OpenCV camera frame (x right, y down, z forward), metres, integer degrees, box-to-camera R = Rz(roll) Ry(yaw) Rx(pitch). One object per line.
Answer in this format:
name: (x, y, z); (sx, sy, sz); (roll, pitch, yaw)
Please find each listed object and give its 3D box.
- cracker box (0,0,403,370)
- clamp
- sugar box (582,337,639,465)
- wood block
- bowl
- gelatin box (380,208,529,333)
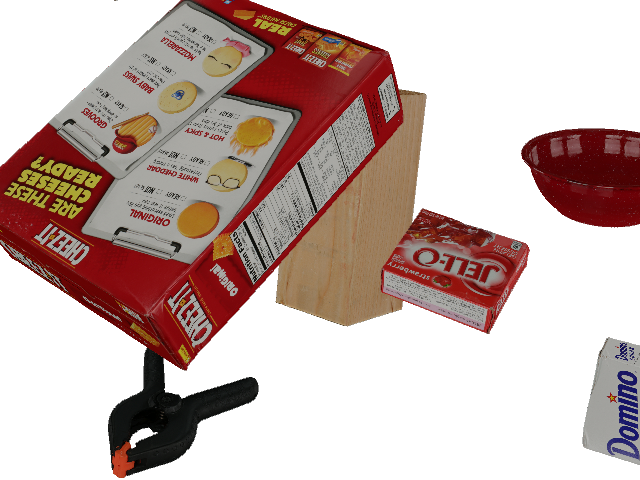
cracker box: (-0.077, -0.048, 0.648); (0.164, 0.213, 0.072); (27, -24, 32)
clamp: (-0.149, 0.153, 0.991); (0.120, 0.039, 0.171); (19, 29, 26)
sugar box: (0.308, 0.149, 0.868); (0.176, 0.093, 0.048); (13, 24, 20)
wood block: (0.027, -0.038, 0.984); (0.090, 0.206, 0.090); (16, 17, 36)
bowl: (0.268, -0.055, 0.999); (0.162, 0.055, 0.162); (-1, 25, 0)
gelatin box: (0.099, 0.020, 0.787); (0.089, 0.030, 0.073); (20, 49, 20)
